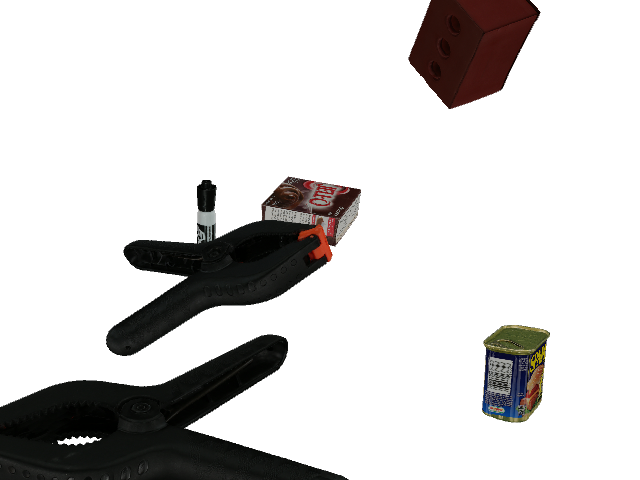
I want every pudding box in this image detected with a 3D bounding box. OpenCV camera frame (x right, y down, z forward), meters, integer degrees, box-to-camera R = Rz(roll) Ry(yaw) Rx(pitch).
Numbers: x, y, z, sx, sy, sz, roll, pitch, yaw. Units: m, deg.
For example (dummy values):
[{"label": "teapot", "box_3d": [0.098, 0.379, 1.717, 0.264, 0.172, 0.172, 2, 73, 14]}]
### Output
[{"label": "pudding box", "box_3d": [-0.010, -0.034, 1.208, 0.090, 0.039, 0.113, 10, 24, 12]}]

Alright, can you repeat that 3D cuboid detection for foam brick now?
[{"label": "foam brick", "box_3d": [0.102, -0.138, 0.724, 0.051, 0.053, 0.078, -25, -25, -27]}]

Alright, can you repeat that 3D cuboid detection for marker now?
[{"label": "marker", "box_3d": [-0.110, 0.000, 1.025, 0.020, 0.121, 0.020, 2, 23, -1]}]

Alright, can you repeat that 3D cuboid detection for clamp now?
[{"label": "clamp", "box_3d": [-0.078, 0.030, 0.777, 0.172, 0.120, 0.039, -12, -48, 17]}, {"label": "clamp", "box_3d": [-0.095, 0.102, 0.594, 0.210, 0.036, 0.164, -1, 24, -9]}]

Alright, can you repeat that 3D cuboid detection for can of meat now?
[{"label": "can of meat", "box_3d": [0.218, 0.148, 1.195, 0.058, 0.084, 0.102, 8, 12, 25]}]
